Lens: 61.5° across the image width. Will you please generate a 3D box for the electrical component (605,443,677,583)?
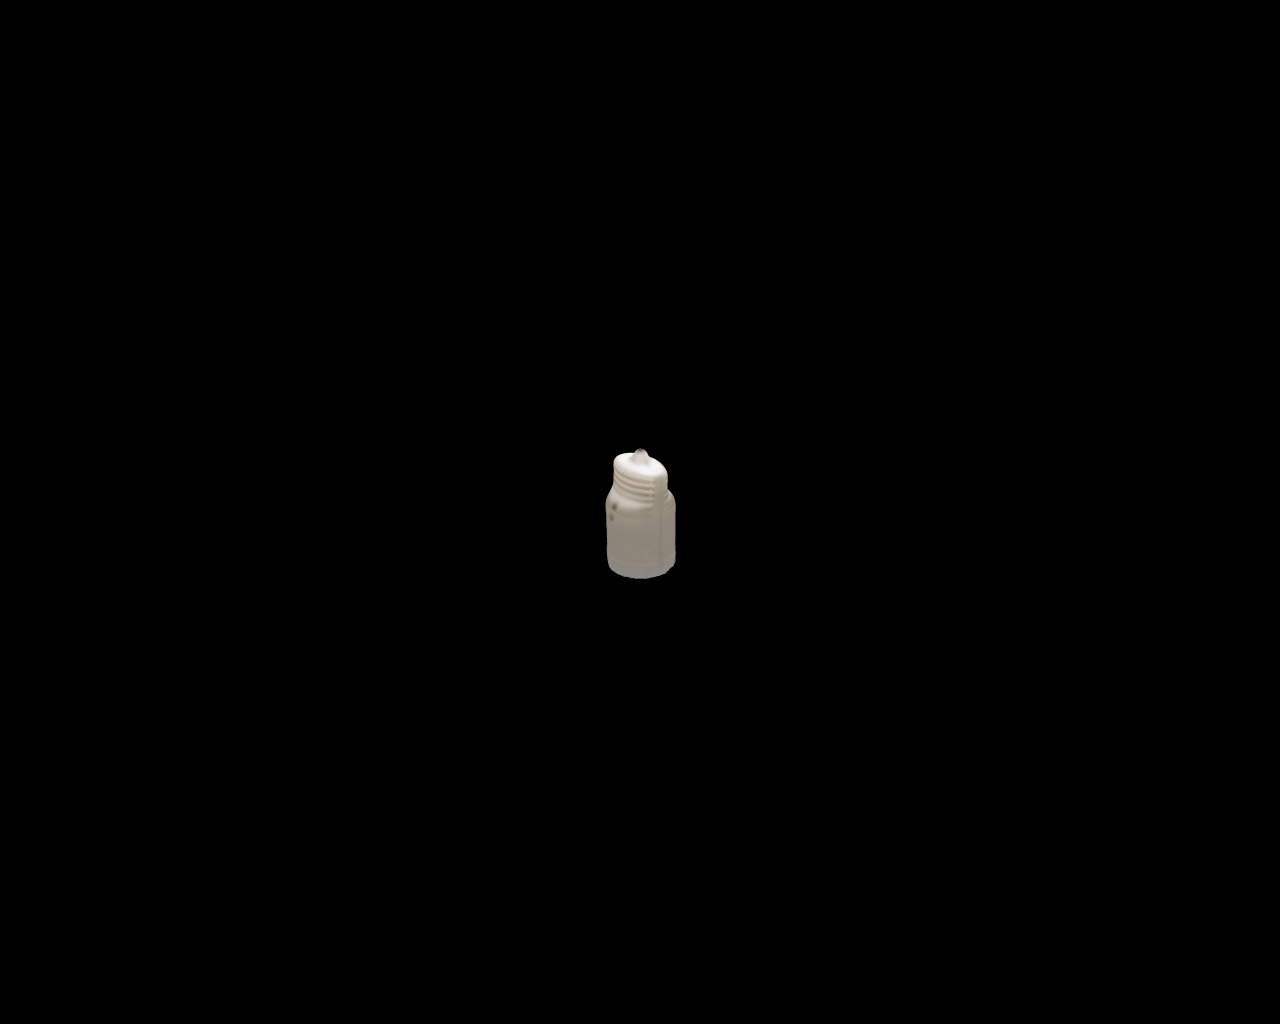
[{"bbox_3d":[0.001,-0.003,0.650,0.043,0.080,0.043,0,27,0],"label":"electrical component"}]
